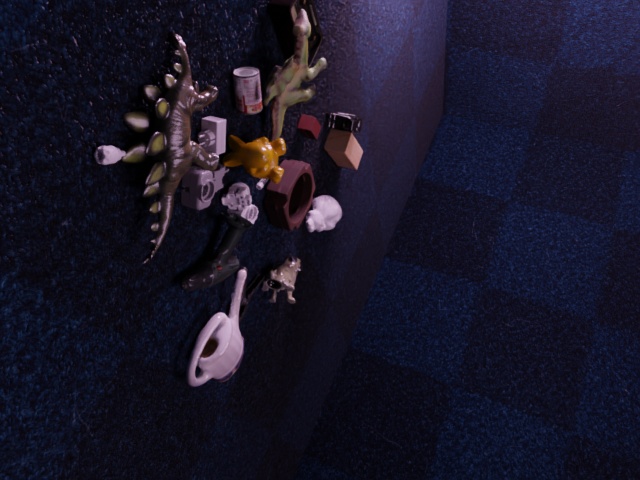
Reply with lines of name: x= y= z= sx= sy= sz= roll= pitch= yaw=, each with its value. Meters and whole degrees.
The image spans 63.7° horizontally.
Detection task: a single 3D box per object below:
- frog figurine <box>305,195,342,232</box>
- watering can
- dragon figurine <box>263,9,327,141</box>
frog figurine: x=0.006 y=-0.100 z=1.988 sx=0.161 sy=0.121 sz=0.137 roll=-25 pitch=97 yaw=-53
watering can: x=-0.279 y=0.275 z=1.517 sx=0.219 sy=0.104 sz=0.354 roll=76 pitch=36 yaw=-56
dragon figurine: x=-0.104 y=-0.405 z=1.377 sx=0.405 sy=0.123 sz=0.245 roll=-66 pitch=168 yaw=17
